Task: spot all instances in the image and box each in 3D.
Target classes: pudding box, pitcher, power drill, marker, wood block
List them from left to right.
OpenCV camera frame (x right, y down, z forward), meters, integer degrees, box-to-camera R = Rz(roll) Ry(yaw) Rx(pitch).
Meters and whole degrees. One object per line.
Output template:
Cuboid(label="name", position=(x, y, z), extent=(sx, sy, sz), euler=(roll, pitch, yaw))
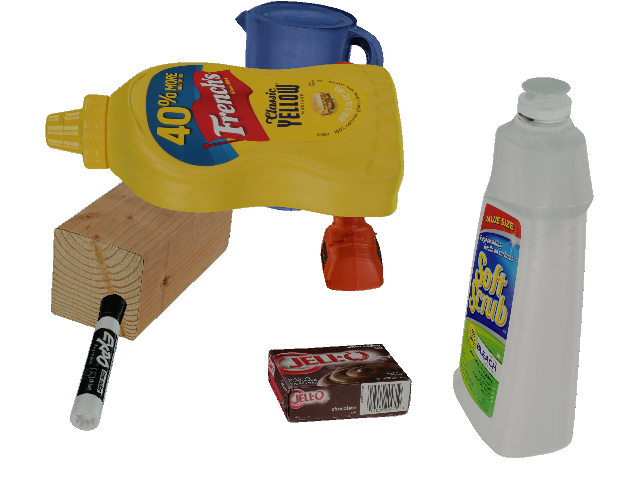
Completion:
Cuboid(label="marker", position=(-0.149, 0.078, 0.722), extent=(0.020, 0.020, 0.121), euler=(0, 37, 1))
Cuboid(label="wood block", position=(-0.165, 0.000, 1.033), extent=(0.090, 0.091, 0.205), euler=(17, 28, 13))
Cuboid(label="pitcher", position=(-0.023, -0.162, 1.305), extent=(0.144, 0.243, 0.149), euler=(-7, 27, -25))
Cuboid(label="pudding box", position=(0.015, 0.126, 0.960), extent=(0.113, 0.039, 0.090), euler=(0, 16, -14))
Cuboid(label="power drill", position=(0.027, -0.054, 0.945), extent=(0.057, 0.188, 0.184), euler=(-1, 22, 0))

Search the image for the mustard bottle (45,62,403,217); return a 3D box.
Cuboid(label="mustard bottle", position=(-0.054, -0.058, 0.590), extent=(0.191, 0.096, 0.058), euler=(1, -38, -5))

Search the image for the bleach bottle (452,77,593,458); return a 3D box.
Cuboid(label="bleach bottle", position=(0.132, 0.015, 0.690), extent=(0.068, 0.251, 0.102), euler=(-8, 30, -11))
